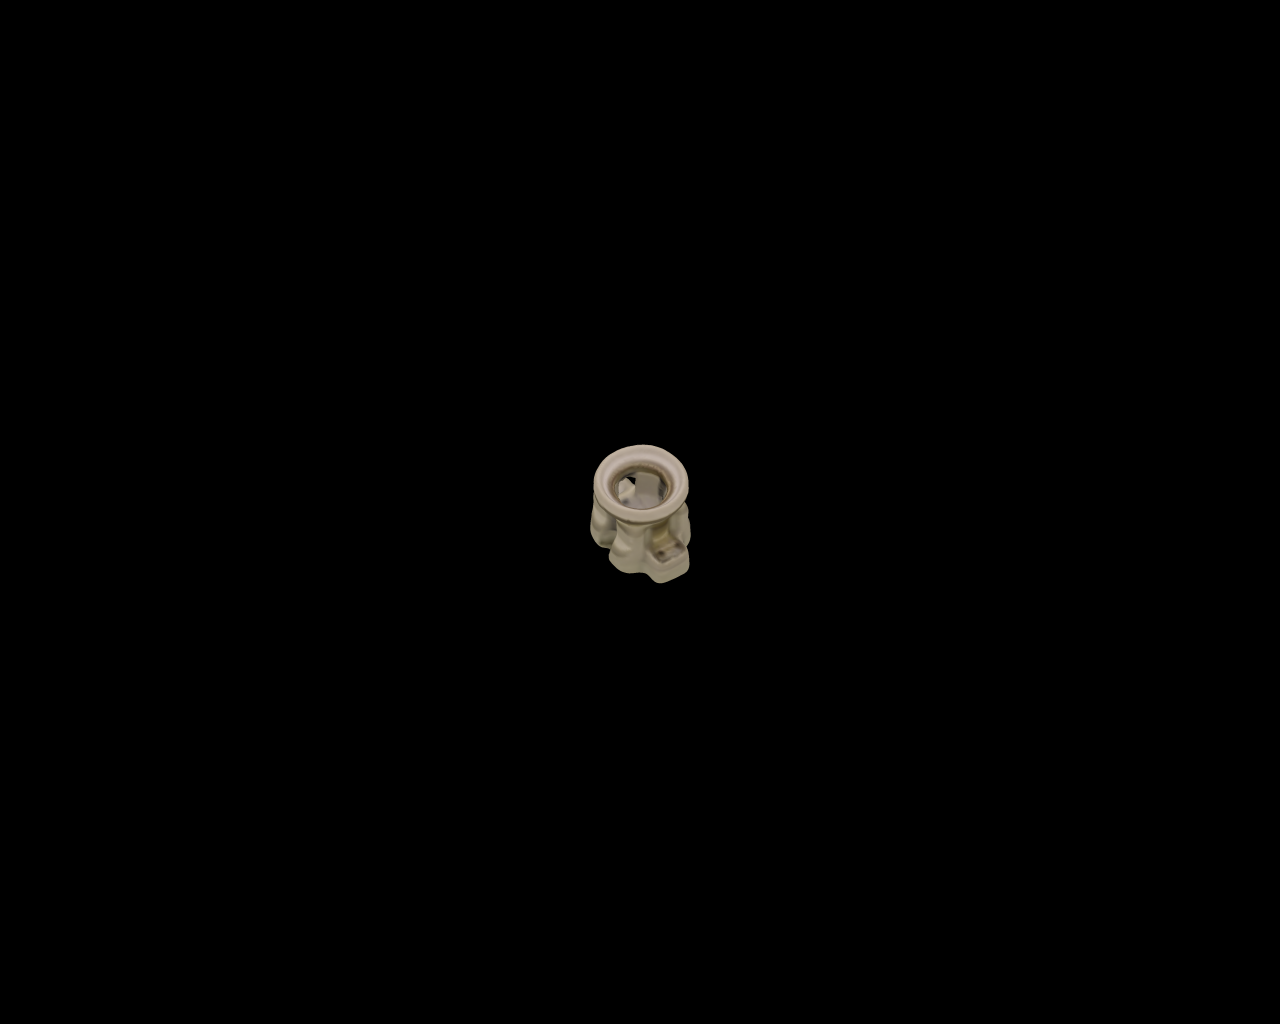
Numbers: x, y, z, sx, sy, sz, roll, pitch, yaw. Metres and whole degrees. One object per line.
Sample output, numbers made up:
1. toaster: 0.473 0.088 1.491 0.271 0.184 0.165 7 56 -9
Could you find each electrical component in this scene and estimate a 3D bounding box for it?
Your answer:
1. electrical component: 0.001 -0.003 0.650 0.058 0.078 0.056 -25 -36 -20
